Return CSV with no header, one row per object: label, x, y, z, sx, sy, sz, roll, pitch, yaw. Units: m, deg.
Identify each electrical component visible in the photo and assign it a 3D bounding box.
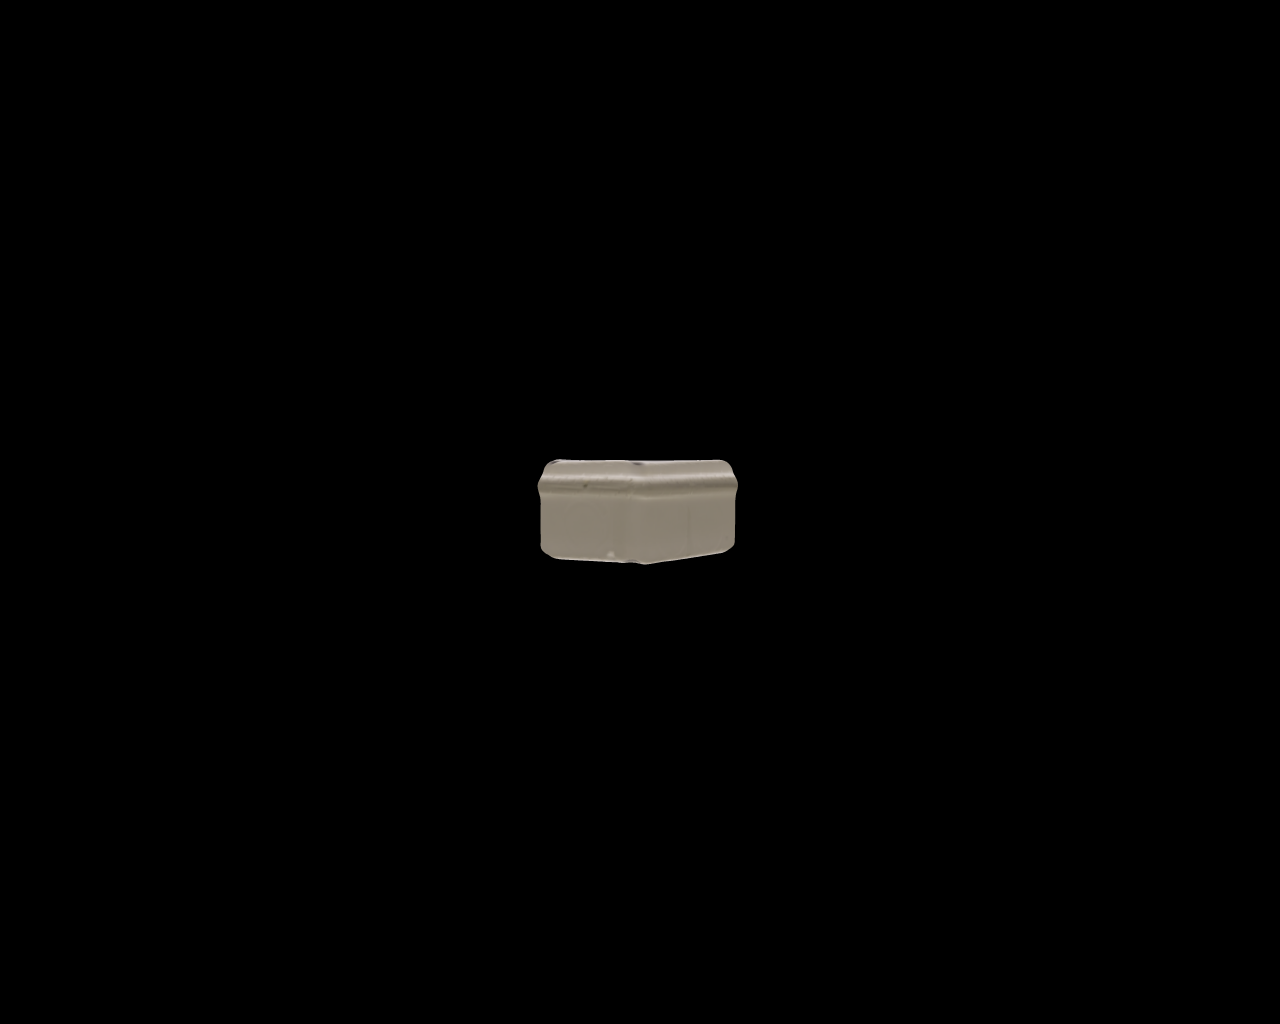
electrical component,0.001,-0.003,0.650,0.078,0.057,0.113,2,3,36
